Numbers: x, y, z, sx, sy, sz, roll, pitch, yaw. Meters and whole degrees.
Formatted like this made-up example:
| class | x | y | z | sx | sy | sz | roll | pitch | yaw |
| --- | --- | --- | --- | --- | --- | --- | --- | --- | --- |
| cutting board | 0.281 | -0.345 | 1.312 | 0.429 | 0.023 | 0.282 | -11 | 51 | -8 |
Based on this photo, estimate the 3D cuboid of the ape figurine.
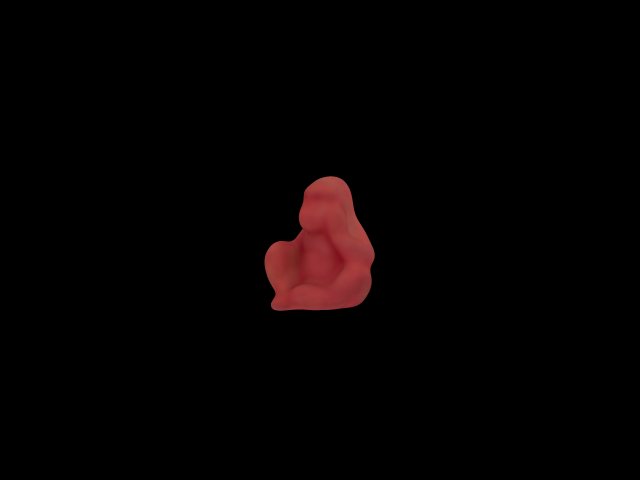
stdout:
| class | x | y | z | sx | sy | sz | roll | pitch | yaw |
| --- | --- | --- | --- | --- | --- | --- | --- | --- | --- |
| ape figurine | 0.004 | 0.001 | 0.400 | 0.077 | 0.092 | 0.076 | 0 | 0 | 40 |
